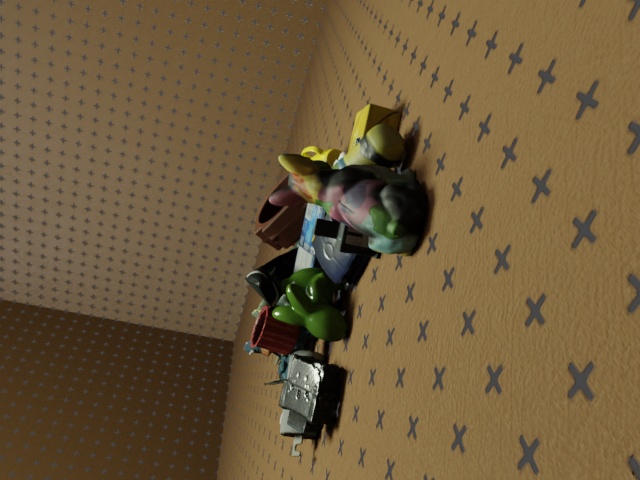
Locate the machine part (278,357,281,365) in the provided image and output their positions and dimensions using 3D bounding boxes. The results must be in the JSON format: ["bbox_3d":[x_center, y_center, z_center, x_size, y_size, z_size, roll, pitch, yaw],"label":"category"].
[{"bbox_3d":[-0.115,0.298,1.454,0.039,0.139,0.084,-42,-11,-28],"label":"machine part"}]

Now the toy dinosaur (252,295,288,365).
[{"bbox_3d":[-0.108,0.204,1.562,0.404,0.131,0.192,104,-170,-54],"label":"toy dinosaur"}]

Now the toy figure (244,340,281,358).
[{"bbox_3d":[-0.118,0.275,1.388,0.064,0.154,0.058,131,147,-72],"label":"toy figure"}]

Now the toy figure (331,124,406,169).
[{"bbox_3d":[0.070,-0.121,0.927,0.180,0.082,0.089,-38,-1,18],"label":"toy figure"}]

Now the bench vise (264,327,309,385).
[{"bbox_3d":[-0.058,0.213,1.266,0.224,0.129,0.240,-102,23,-60],"label":"bench vise"}]

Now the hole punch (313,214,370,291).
[{"bbox_3d":[0.043,0.016,1.043,0.116,0.092,0.142,-94,24,-45],"label":"hole punch"}]

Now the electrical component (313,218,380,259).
[{"bbox_3d":[0.051,-0.014,0.945,0.048,0.119,0.074,-161,86,-80],"label":"electrical component"}]

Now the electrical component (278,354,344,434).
[{"bbox_3d":[-0.019,0.291,1.013,0.115,0.058,0.134,0,76,54],"label":"electrical component"}]

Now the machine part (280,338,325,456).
[{"bbox_3d":[-0.036,0.320,1.118,0.079,0.079,0.243,122,157,-61],"label":"machine part"}]

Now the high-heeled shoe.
[{"bbox_3d":[-0.082,0.066,1.171,0.145,0.086,0.248,-44,0,-7],"label":"high-heeled shoe"}]

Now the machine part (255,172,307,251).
[{"bbox_3d":[-0.064,-0.085,1.306,0.201,0.087,0.201,-45,22,20],"label":"machine part"}]

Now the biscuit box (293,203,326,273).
[{"bbox_3d":[-0.002,-0.003,1.144,0.059,0.063,0.202,33,122,36],"label":"biscuit box"}]

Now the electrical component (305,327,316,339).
[{"bbox_3d":[-0.011,0.172,1.172,0.021,0.063,0.094,-37,55,36],"label":"electrical component"}]

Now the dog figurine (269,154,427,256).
[{"bbox_3d":[0.035,-0.063,0.820,0.192,0.219,0.108,-95,17,-61],"label":"dog figurine"}]

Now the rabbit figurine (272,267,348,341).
[{"bbox_3d":[-0.006,0.127,1.065,0.121,0.159,0.170,-63,30,20],"label":"rabbit figurine"}]

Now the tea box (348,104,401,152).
[{"bbox_3d":[0.094,-0.164,1.033,0.098,0.068,0.169,-176,99,-80],"label":"tea box"}]

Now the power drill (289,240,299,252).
[{"bbox_3d":[-0.045,0.009,1.367,0.207,0.086,0.232,-56,-1,-16],"label":"power drill"}]
